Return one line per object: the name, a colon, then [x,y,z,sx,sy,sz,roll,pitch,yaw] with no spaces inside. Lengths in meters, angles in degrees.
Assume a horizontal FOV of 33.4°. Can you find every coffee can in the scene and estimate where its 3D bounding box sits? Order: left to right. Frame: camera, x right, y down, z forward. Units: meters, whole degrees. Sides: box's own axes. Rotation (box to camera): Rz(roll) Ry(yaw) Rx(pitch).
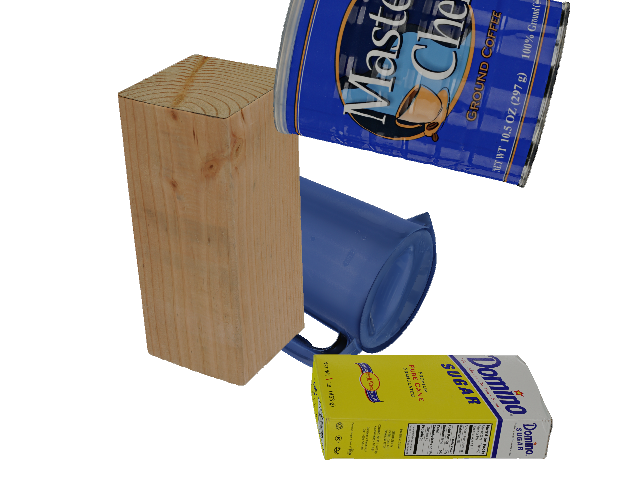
coffee can: [0.055,-0.094,0.586,0.140,0.103,0.102,13,2,7]

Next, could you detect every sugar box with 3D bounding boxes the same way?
sugar box: [0.084,0.130,0.844,0.176,0.048,0.093,-2,28,-6]

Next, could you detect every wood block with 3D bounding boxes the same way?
wood block: [-0.073,-0.014,0.757,0.090,0.206,0.090,15,33,27]

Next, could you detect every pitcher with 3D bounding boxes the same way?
pitcher: [-0.021,0.011,1.058,0.243,0.145,0.149,26,28,27]
